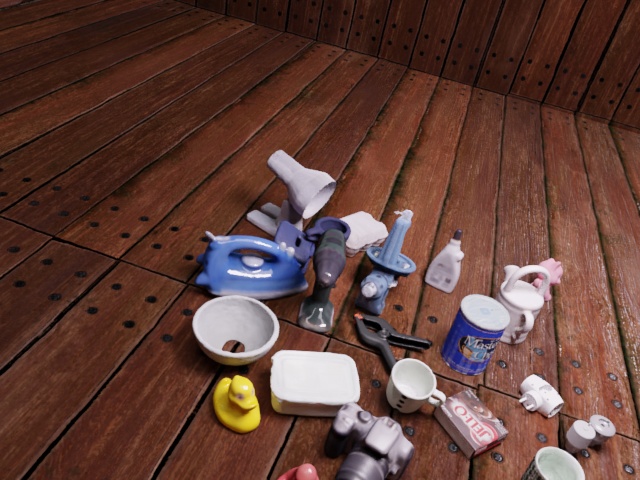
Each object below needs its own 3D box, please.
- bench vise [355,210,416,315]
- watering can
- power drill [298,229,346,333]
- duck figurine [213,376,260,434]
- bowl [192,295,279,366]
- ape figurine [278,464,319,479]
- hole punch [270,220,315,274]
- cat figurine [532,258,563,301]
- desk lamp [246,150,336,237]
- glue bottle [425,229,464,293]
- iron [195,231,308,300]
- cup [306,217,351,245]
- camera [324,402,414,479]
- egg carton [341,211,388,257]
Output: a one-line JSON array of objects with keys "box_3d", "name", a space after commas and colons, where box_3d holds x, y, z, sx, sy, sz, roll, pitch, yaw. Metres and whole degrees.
[{"box_3d": [0.163, 0.052, 1.292, 0.121, 0.220, 0.207, 14, 35, 2], "name": "bench vise"}, {"box_3d": [0.450, 0.129, 1.302, 0.101, 0.194, 0.172, -5, 39, -24], "name": "watering can"}, {"box_3d": [0.010, 0.088, 1.201, 0.075, 0.208, 0.229, 12, 35, -1], "name": "power drill"}, {"box_3d": [-0.143, 0.272, 0.999, 0.078, 0.086, 0.104, -17, 45, -36], "name": "duck figurine"}, {"box_3d": [-0.166, 0.189, 1.118, 0.167, 0.075, 0.167, 9, 35, -6], "name": "bowl"}, {"box_3d": [-0.029, 0.379, 0.881, 0.077, 0.092, 0.076, 26, 37, 18], "name": "ape figurine"}, {"box_3d": [-0.064, 0.015, 1.382, 0.101, 0.091, 0.108, 14, 35, 1], "name": "hole punch"}, {"box_3d": [0.566, 0.099, 1.450, 0.128, 0.118, 0.067, -22, 48, -40], "name": "cat figurine"}, {"box_3d": [-0.074, -0.107, 1.443, 0.202, 0.213, 0.118, 30, 38, 22], "name": "desk lamp"}, {"box_3d": [0.314, 0.046, 1.392, 0.078, 0.173, 0.037, 26, 37, 18], "name": "glue bottle"}, {"box_3d": [-0.142, 0.047, 1.267, 0.259, 0.141, 0.118, 4, 36, -13], "name": "iron"}, {"box_3d": [0.013, 0.005, 1.419, 0.118, 0.095, 0.091, -8, 40, -28], "name": "cup"}, {"box_3d": [0.068, 0.353, 0.942, 0.143, 0.101, 0.137, 27, 37, 20], "name": "camera"}, {"box_3d": [0.100, -0.017, 1.502, 0.151, 0.069, 0.107, -22, 48, -40], "name": "egg carton"}]
